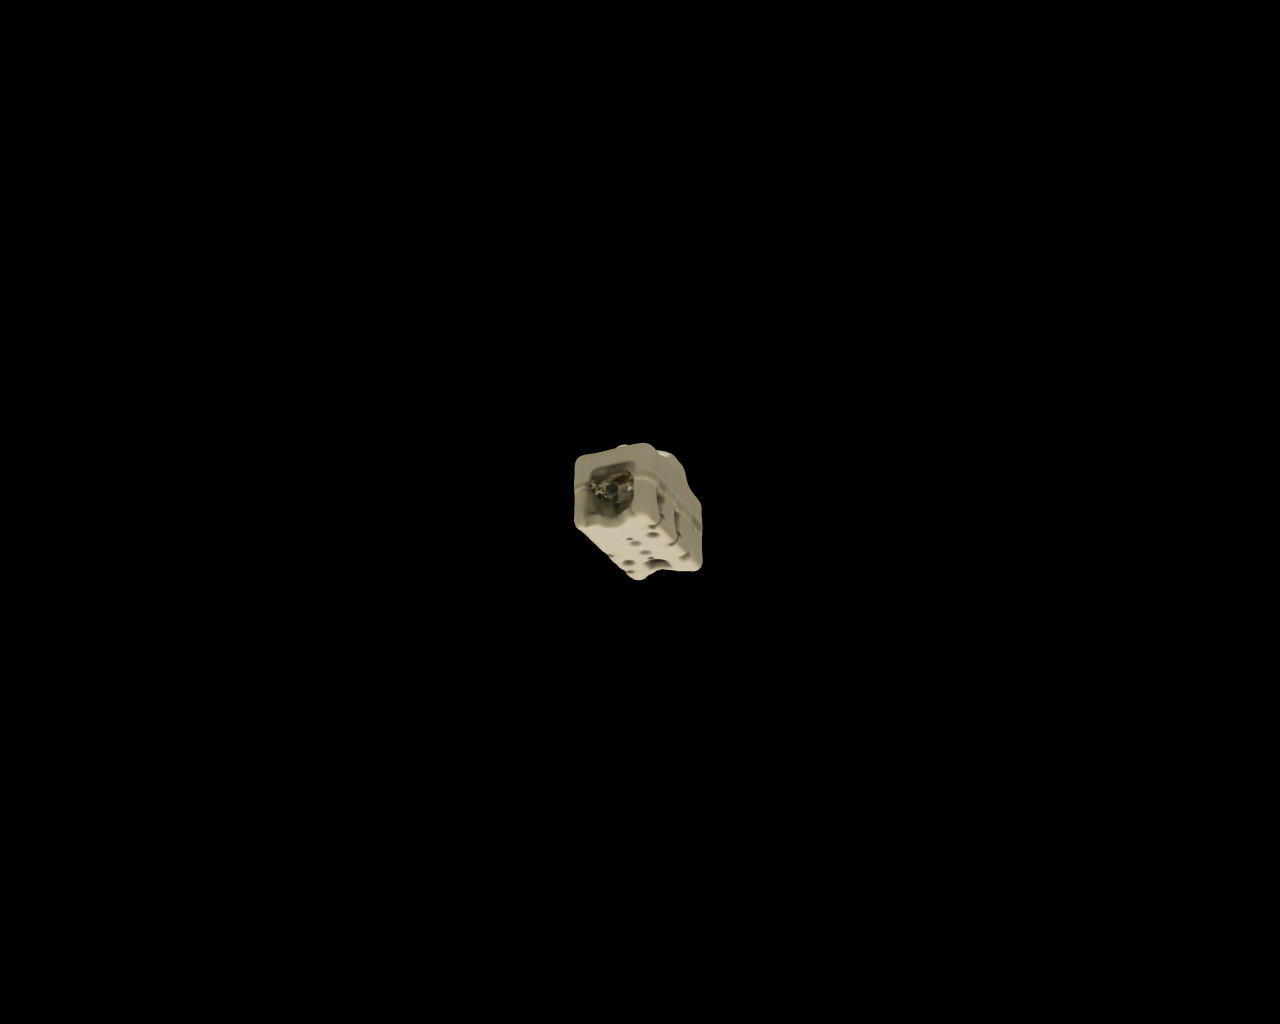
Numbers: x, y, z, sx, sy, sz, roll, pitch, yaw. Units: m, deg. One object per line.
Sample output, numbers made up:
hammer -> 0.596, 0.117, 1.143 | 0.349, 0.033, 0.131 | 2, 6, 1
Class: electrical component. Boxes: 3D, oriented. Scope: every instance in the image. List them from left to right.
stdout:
electrical component -> 0.001, -0.003, 0.650 | 0.050, 0.056, 0.089 | -11, -29, 21
